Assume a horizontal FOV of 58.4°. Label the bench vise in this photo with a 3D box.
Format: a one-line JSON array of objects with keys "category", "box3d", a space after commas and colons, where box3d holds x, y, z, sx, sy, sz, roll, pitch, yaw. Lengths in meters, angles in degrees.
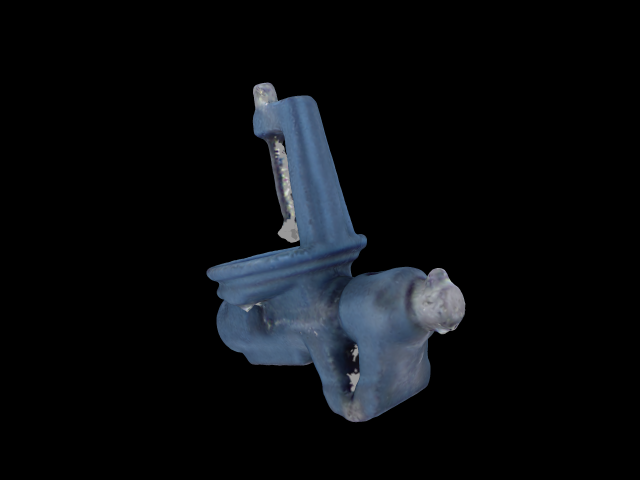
[{"category": "bench vise", "box3d": [0.009, -0.001, 0.411, 0.206, 0.220, 0.122, 6, 14, 24]}]
